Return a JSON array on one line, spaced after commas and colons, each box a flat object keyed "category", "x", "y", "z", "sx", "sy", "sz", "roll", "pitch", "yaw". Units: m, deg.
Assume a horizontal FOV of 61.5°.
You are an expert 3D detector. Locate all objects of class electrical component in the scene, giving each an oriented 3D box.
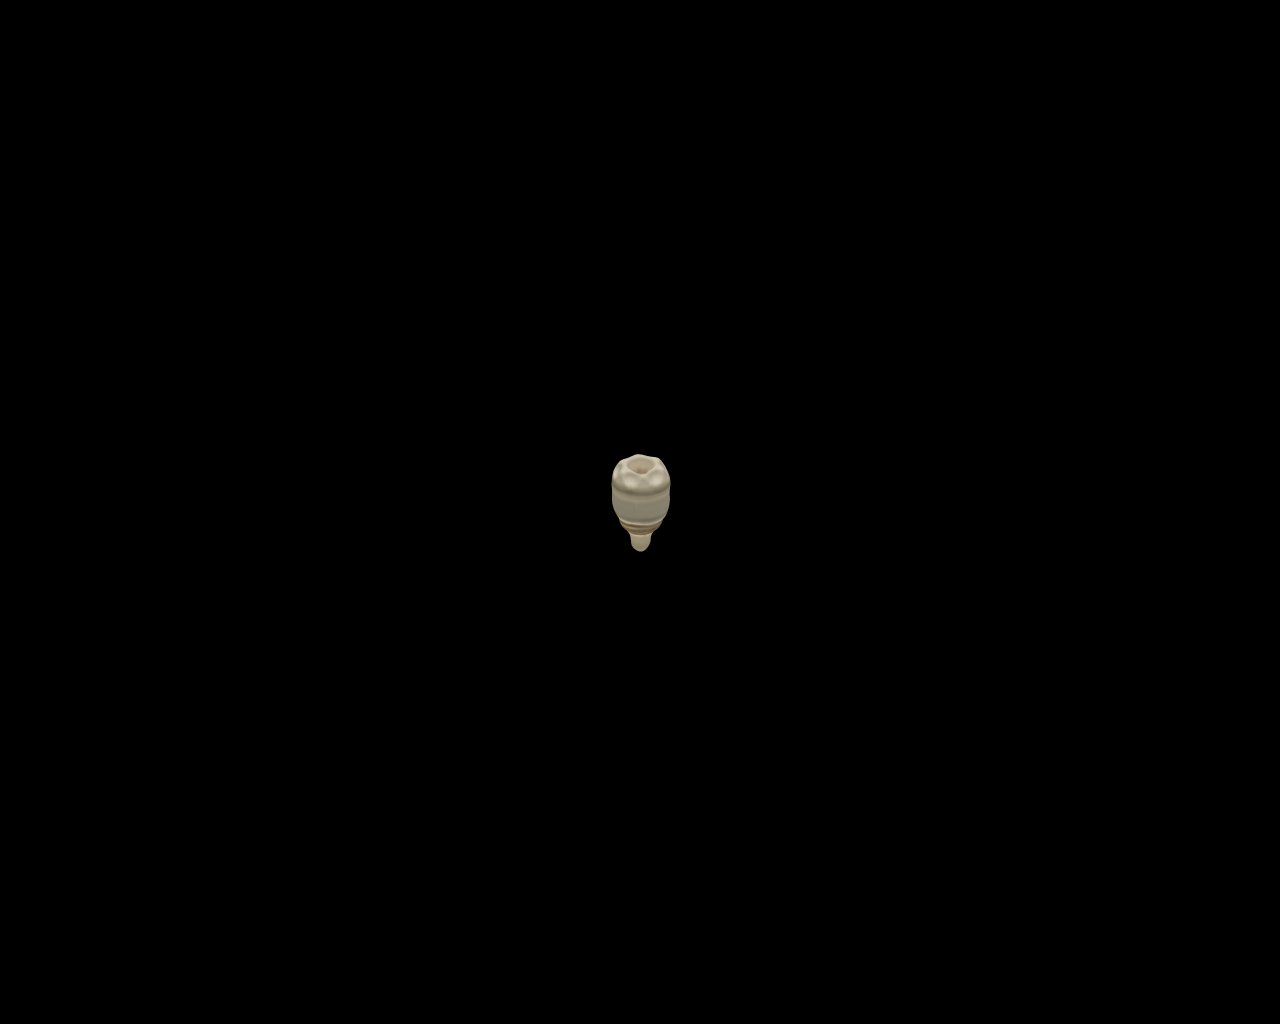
[{"category": "electrical component", "x": 0.001, "y": -0.003, "z": 0.650, "sx": 0.035, "sy": 0.061, "sz": 0.035, "roll": 0, "pitch": 30, "yaw": 0}]
